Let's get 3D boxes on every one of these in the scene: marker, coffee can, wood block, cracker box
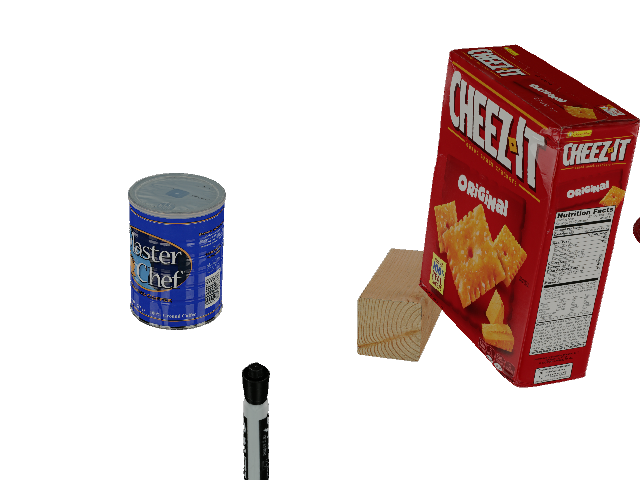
[{"bbox_3d":[-0.045,0.134,0.748,0.020,0.121,0.020,1,35,-1],"label":"marker"},{"bbox_3d":[-0.155,0.011,1.155,0.103,0.140,0.103,3,27,-2],"label":"coffee can"},{"bbox_3d":[0.122,0.090,1.556,0.091,0.090,0.205,6,21,15],"label":"wood block"},{"bbox_3d":[0.147,-0.021,0.814,0.072,0.214,0.164,-8,30,-21],"label":"cracker box"}]

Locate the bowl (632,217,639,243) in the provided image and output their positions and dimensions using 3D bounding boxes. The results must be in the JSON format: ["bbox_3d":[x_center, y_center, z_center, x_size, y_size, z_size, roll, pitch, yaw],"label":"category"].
[{"bbox_3d":[0.417,0.018,1.149,0.162,0.055,0.162,-1,25,0],"label":"bowl"}]
